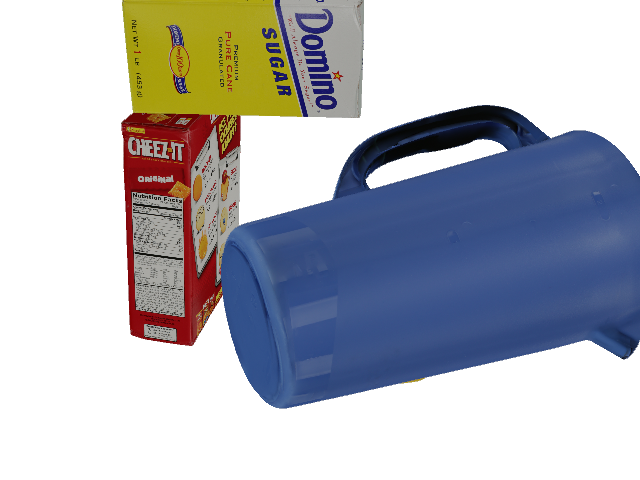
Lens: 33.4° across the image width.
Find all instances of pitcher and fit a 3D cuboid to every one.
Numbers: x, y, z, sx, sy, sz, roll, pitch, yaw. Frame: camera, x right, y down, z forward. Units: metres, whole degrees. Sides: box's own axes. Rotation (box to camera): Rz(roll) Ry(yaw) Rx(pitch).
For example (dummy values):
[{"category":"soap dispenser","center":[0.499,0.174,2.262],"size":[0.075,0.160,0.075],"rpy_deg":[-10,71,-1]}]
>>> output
[{"category":"pitcher","center":[0.065,0.010,0.647],"size":[0.242,0.145,0.149],"rpy_deg":[-13,20,-19]}]

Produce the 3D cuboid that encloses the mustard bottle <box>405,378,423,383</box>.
[{"category":"mustard bottle","center":[0.066,0.041,1.032],"size":[0.096,0.192,0.058],"rpy_deg":[4,17,-4]}]

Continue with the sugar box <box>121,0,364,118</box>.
[{"category":"sugar box","center":[-0.056,-0.142,0.806],"size":[0.176,0.093,0.048],"rpy_deg":[2,33,5]}]

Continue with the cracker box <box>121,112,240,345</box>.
[{"category":"cracker box","center":[-0.129,-0.033,1.012],"size":[0.072,0.214,0.164],"rpy_deg":[7,25,10]}]
